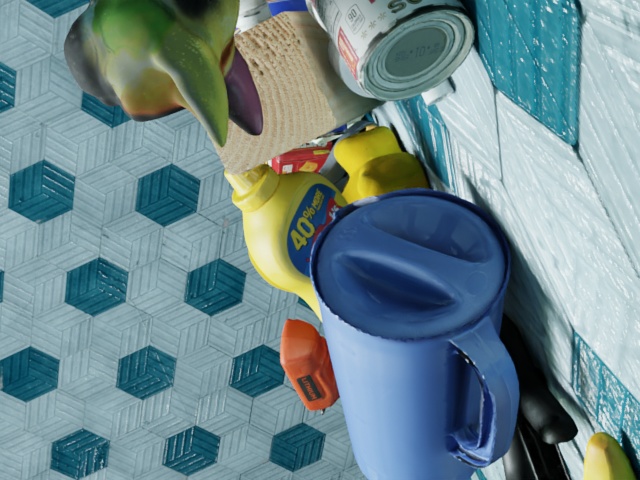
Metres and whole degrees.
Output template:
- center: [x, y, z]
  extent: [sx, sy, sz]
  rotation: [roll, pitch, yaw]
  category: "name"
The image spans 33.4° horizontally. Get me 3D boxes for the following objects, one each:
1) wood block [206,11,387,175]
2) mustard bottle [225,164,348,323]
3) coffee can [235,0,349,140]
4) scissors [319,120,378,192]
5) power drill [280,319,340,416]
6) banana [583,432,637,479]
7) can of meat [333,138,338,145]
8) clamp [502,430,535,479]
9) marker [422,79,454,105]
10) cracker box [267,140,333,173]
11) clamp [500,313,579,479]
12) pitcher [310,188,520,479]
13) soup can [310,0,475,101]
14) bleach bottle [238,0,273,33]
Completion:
- center: [-0.020, -0.121, 0.834]
  extent: [0.090, 0.091, 0.206]
  rotation: [65, -163, -5]
  category: "wood block"
- center: [-0.005, 0.001, 0.863]
  extent: [0.191, 0.096, 0.058]
  rotation: [43, 149, -26]
  category: "mustard bottle"
- center: [-0.034, -0.161, 0.993]
  extent: [0.103, 0.102, 0.140]
  rotation: [-125, 26, -81]
  category: "coffee can"
- center: [-0.002, -0.040, 1.044]
  extent: [0.016, 0.201, 0.096]
  rotation: [24, 146, 30]
  category: "scissors"
- center: [0.063, 0.104, 0.977]
  extent: [0.184, 0.188, 0.057]
  rotation: [67, -155, -48]
  category: "power drill"
- center: [0.207, 0.208, 0.656]
  extent: [0.198, 0.037, 0.070]
  rotation: [64, 160, 6]
  category: "banana"
- center: [0.044, -0.073, 1.243]
  extent: [0.084, 0.057, 0.102]
  rotation: [-138, 23, -80]
  category: "can of meat"
- center: [0.180, 0.226, 0.940]
  extent: [0.164, 0.036, 0.210]
  rotation: [62, -161, -57]
  category: "clamp"
- center: [0.050, -0.142, 0.670]
  extent: [0.020, 0.020, 0.121]
  rotation: [81, 164, -84]
  category: "marker"
- center: [-0.036, -0.150, 1.221]
  extent: [0.164, 0.072, 0.214]
  rotation: [100, 160, -67]
  category: "cracker box"
- center: [0.157, 0.126, 0.816]
  extent: [0.171, 0.039, 0.120]
  rotation: [-108, 8, -53]
  category: "clamp"
- center: [0.075, 0.096, 0.781]
  extent: [0.243, 0.145, 0.149]
  rotation: [81, -162, -47]
  category: "pitcher"
- center: [0.031, -0.133, 0.570]
  extent: [0.068, 0.068, 0.102]
  rotation: [68, 176, -61]
  category: "soup can"
- center: [-0.076, -0.275, 0.776]
  extent: [0.068, 0.102, 0.251]
  rotation: [28, 140, 57]
  category: "bleach bottle"
